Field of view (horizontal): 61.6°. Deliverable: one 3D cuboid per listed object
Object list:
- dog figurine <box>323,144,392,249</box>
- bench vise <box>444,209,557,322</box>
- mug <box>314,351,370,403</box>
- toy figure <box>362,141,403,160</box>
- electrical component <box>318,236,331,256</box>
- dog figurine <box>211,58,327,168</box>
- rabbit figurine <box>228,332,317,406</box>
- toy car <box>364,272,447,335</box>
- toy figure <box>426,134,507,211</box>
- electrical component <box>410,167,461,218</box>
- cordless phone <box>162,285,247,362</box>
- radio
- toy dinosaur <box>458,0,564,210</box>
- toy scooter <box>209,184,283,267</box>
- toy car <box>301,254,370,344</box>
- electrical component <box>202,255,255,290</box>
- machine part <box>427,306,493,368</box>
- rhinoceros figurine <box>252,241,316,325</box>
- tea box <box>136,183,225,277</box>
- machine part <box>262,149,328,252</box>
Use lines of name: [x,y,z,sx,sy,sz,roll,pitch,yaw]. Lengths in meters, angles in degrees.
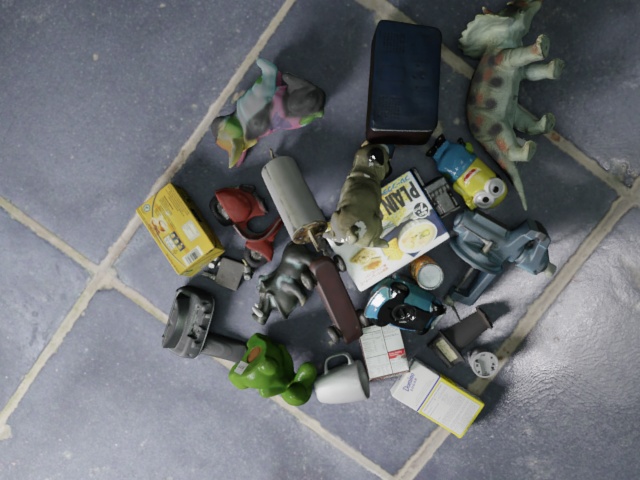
dog figurine: [0.079,-0.087,0.990,0.121,0.172,0.190,9,97,-6]
bench vise: [0.344,0.051,1.089,0.223,0.129,0.240,24,116,-11]
mug: [0.040,0.295,1.134,0.107,0.081,0.109,-19,100,12]
toy figure: [0.136,-0.198,1.095,0.154,0.058,0.064,-50,132,4]
electrical component: [-0.002,-0.003,1.111,0.021,0.063,0.094,-26,96,3]
dog figurine: [-0.109,-0.232,1.073,0.191,0.108,0.219,26,100,-4]
rabbit figurine: [-0.073,0.280,1.113,0.170,0.159,0.121,42,59,-25]
toy car: [0.172,0.120,1.098,0.162,0.103,0.109,16,126,-13]
toy figure: [0.300,-0.138,1.084,0.180,0.089,0.082,42,133,6]
electrical component: [0.232,-0.104,1.093,0.048,0.075,0.119,-30,91,3]
cordless phone: [-0.232,0.186,1.140,0.184,0.089,0.146,17,93,-13]
radio: [0.163,-0.303,1.046,0.131,0.073,0.229,5,81,-1]
toy dinosaur: [0.349,-0.272,1.041,0.131,0.192,0.404,-5,109,-41]
toy scooter: [-0.131,-0.047,1.105,0.135,0.075,0.183,-34,97,5]
toy car: [0.032,0.120,1.088,0.089,0.053,0.202,-31,114,-14]
electrical component: [-0.191,0.064,1.132,0.102,0.045,0.078,25,95,-1]
machine part: [0.303,0.205,1.141,0.139,0.039,0.084,-44,85,7]
rhinoceros figurine: [-0.074,0.095,1.119,0.112,0.073,0.190,28,95,-3]
tea box: [-0.284,-0.020,1.094,0.098,0.068,0.170,-36,77,4]
machine part: [-0.052,-0.080,1.062,0.079,0.079,0.243,-30,65,4]
